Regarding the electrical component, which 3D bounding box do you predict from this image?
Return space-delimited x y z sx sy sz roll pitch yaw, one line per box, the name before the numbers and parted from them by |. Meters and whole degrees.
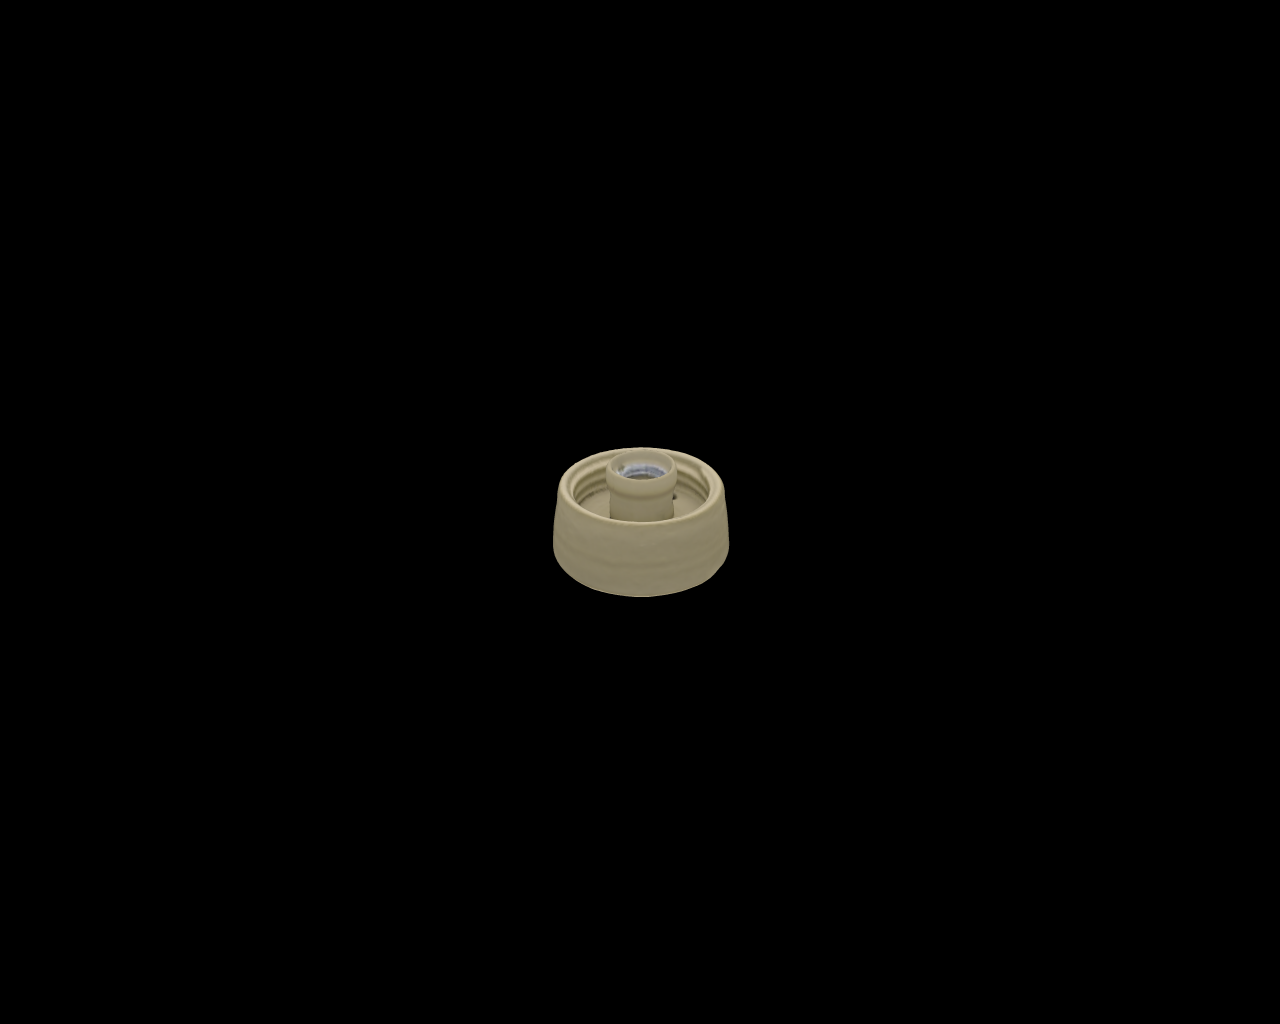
electrical component | 0.001 -0.003 0.650 0.108 0.060 0.108 0 29 0
